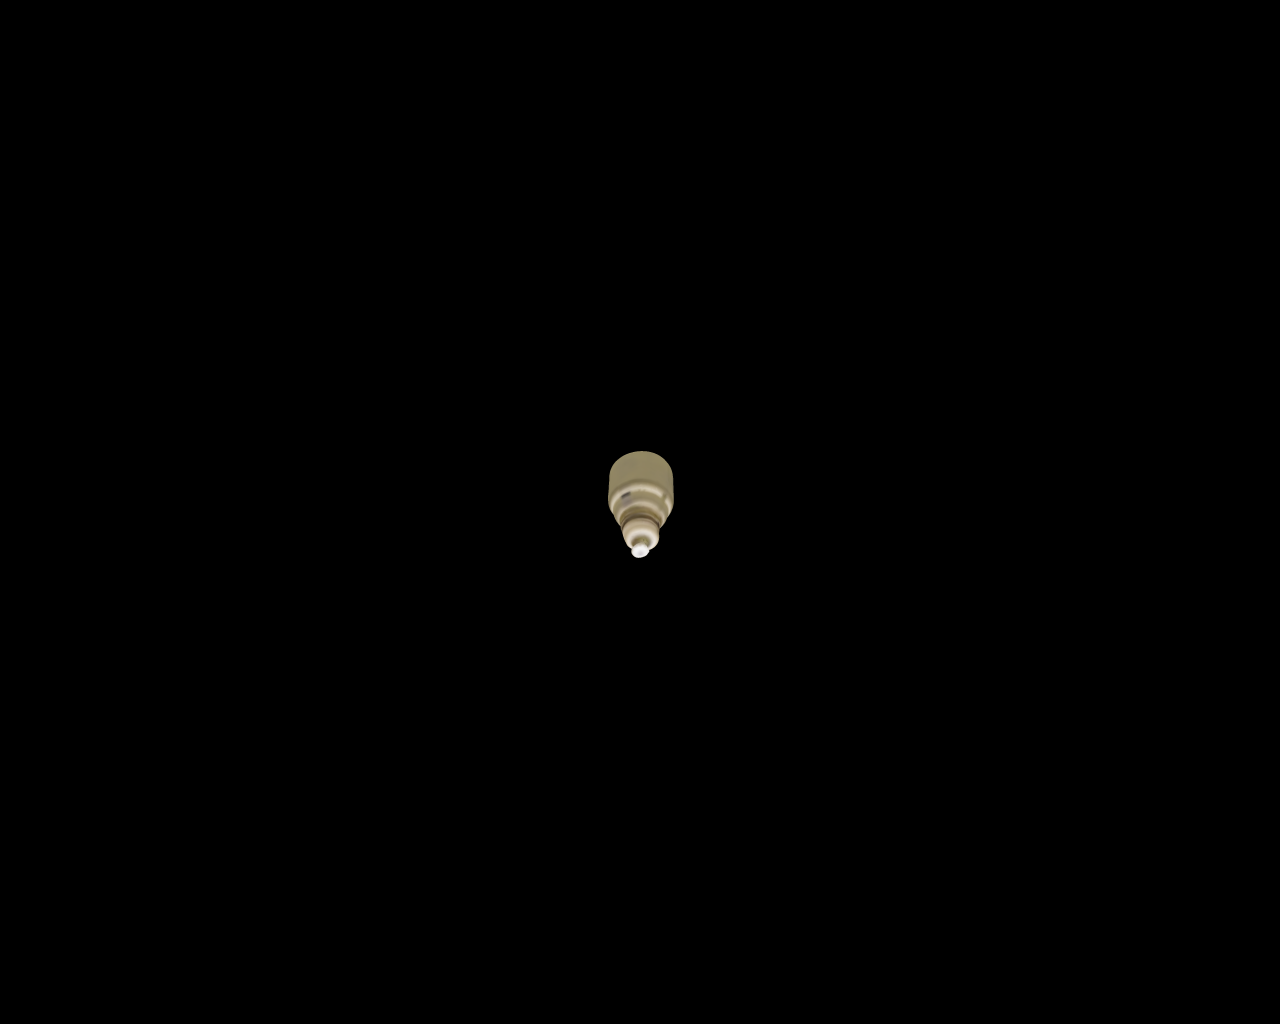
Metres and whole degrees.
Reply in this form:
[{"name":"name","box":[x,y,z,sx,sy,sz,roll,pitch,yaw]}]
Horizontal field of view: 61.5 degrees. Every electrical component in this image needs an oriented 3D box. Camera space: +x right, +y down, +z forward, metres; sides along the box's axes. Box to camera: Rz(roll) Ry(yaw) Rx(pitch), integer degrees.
[{"name":"electrical component","box":[0.001,-0.003,0.650,0.040,0.040,0.078,0,44,0]}]
